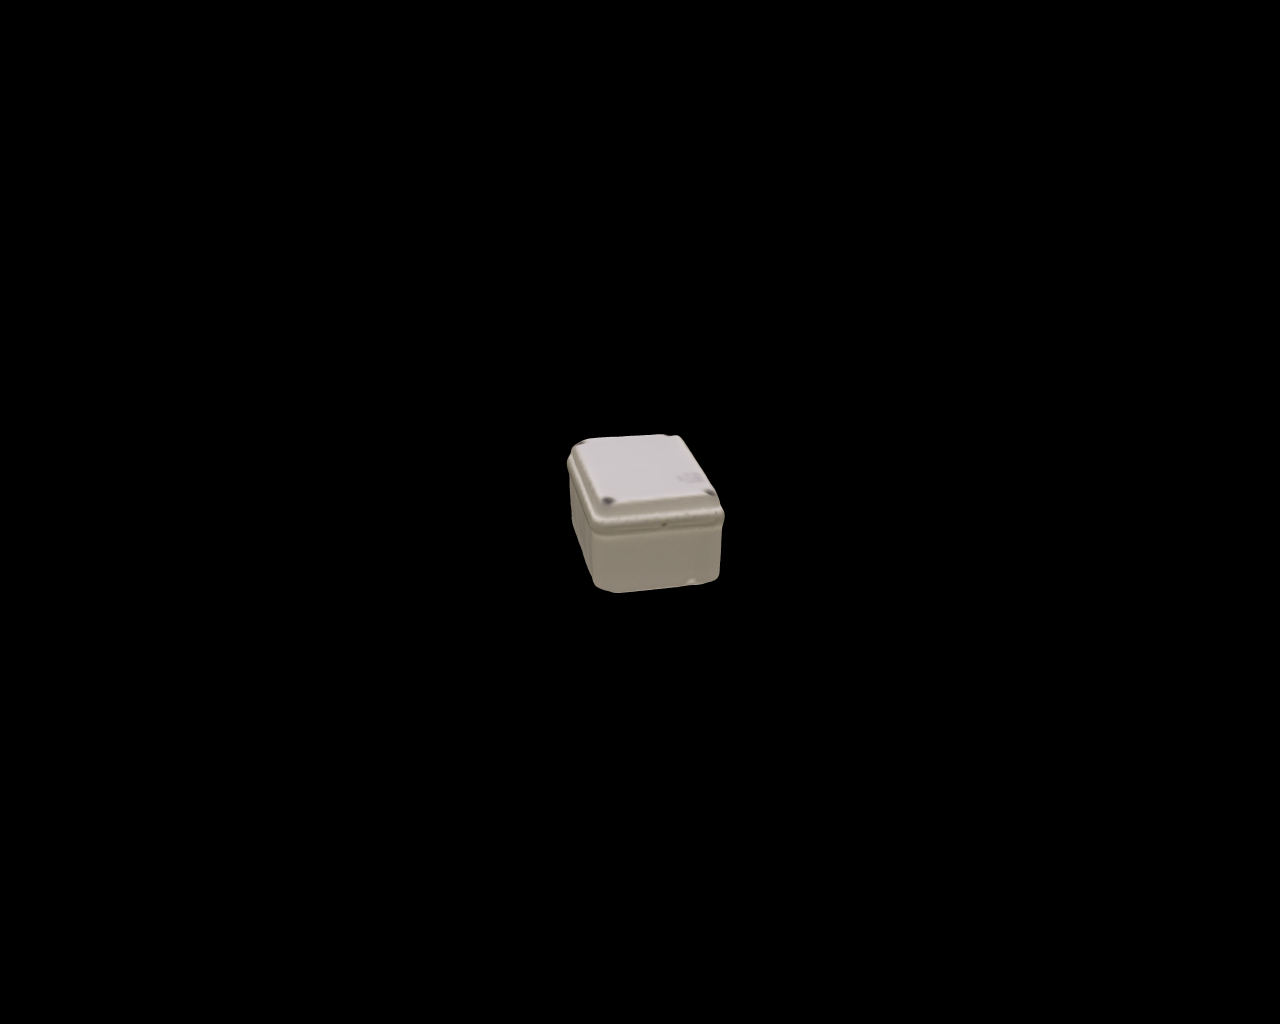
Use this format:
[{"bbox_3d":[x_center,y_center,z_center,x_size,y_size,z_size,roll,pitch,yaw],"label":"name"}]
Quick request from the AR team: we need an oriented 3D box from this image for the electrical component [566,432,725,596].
[{"bbox_3d":[0.001,-0.003,0.650,0.078,0.057,0.113,-5,25,-10],"label":"electrical component"}]
